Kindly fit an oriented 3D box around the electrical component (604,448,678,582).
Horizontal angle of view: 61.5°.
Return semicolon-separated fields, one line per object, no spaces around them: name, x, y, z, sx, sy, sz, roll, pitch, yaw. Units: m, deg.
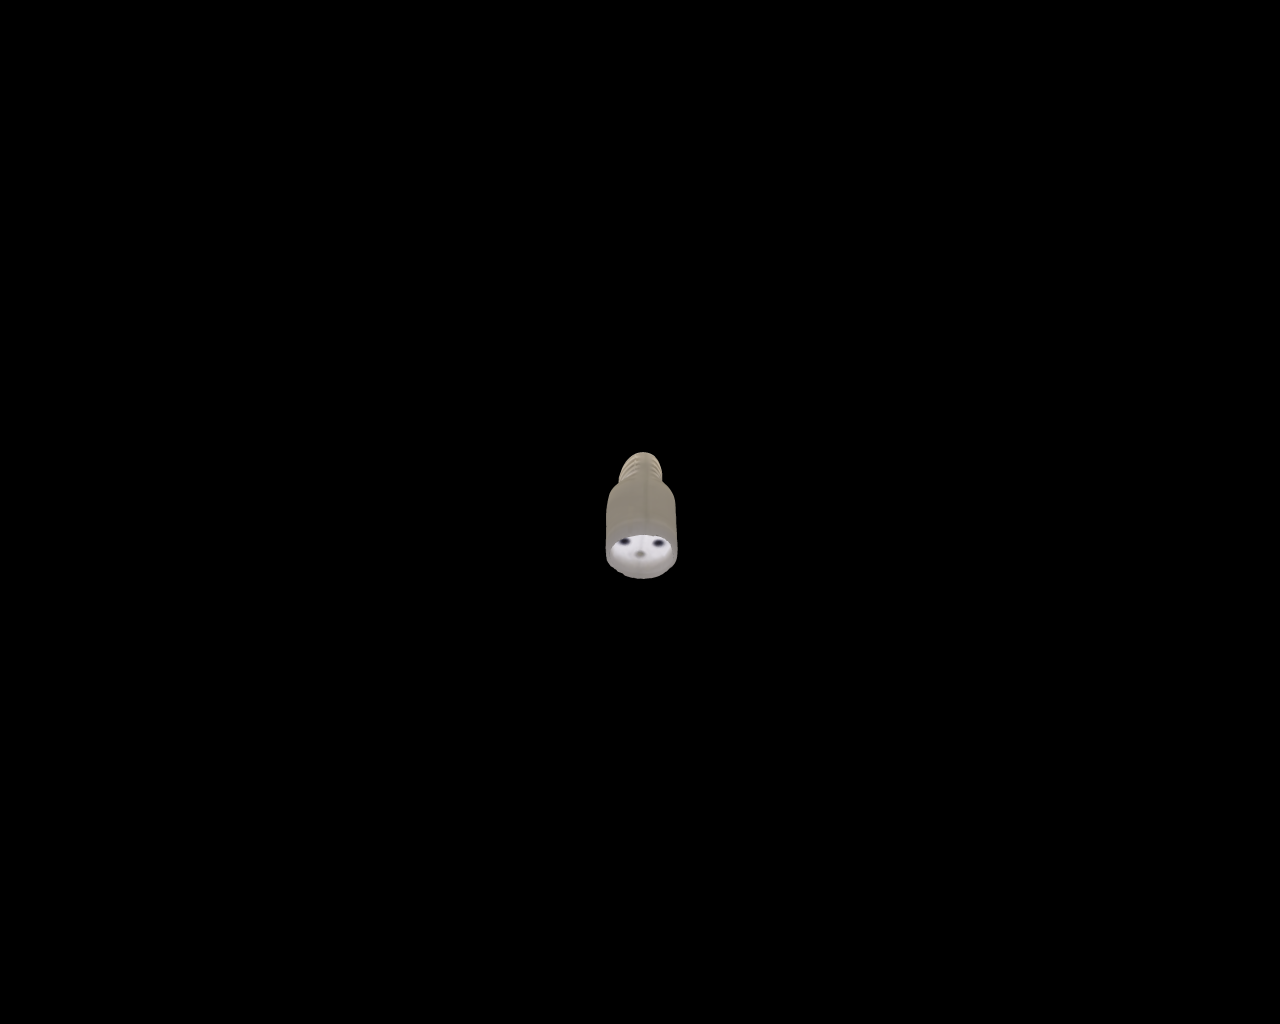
electrical component;0.001;-0.003;0.650;0.043;0.081;0.043;0;-43;0
